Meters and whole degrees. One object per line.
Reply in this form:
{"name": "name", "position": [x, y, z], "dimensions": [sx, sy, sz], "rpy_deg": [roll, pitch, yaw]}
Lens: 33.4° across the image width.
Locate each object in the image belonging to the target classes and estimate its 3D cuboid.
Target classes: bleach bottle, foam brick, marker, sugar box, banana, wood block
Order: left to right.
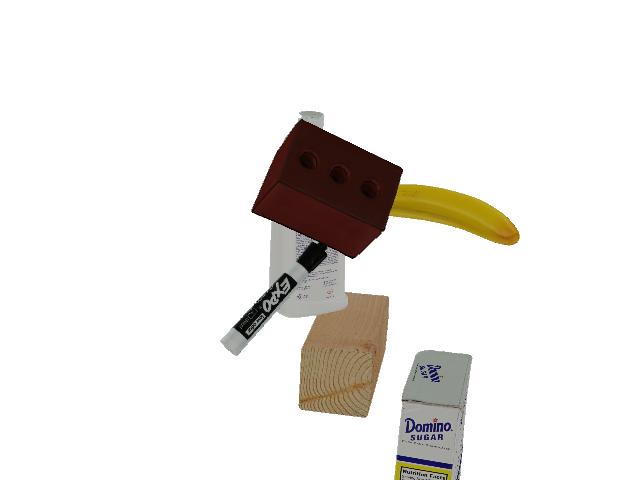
{"name": "marker", "position": [-0.037, 0.046, 0.896], "dimensions": [0.020, 0.121, 0.020], "rpy_deg": [39, -15, 12]}
{"name": "bleach bottle", "position": [-0.011, -0.034, 1.317], "dimensions": [0.102, 0.251, 0.068], "rpy_deg": [-9, 22, -32]}
{"name": "foam brick", "position": [0.004, -0.033, 0.698], "dimensions": [0.078, 0.053, 0.051], "rpy_deg": [24, -28, -10]}
{"name": "wood block", "position": [0.035, 0.146, 1.419], "dimensions": [0.091, 0.090, 0.206], "rpy_deg": [6, 18, 8]}
{"name": "sugar box", "position": [0.073, 0.173, 0.736], "dimensions": [0.048, 0.176, 0.093], "rpy_deg": [5, 16, 11]}
{"name": "banana", "position": [0.127, -0.029, 1.150], "dimensions": [0.198, 0.037, 0.069], "rpy_deg": [10, 40, 26]}
